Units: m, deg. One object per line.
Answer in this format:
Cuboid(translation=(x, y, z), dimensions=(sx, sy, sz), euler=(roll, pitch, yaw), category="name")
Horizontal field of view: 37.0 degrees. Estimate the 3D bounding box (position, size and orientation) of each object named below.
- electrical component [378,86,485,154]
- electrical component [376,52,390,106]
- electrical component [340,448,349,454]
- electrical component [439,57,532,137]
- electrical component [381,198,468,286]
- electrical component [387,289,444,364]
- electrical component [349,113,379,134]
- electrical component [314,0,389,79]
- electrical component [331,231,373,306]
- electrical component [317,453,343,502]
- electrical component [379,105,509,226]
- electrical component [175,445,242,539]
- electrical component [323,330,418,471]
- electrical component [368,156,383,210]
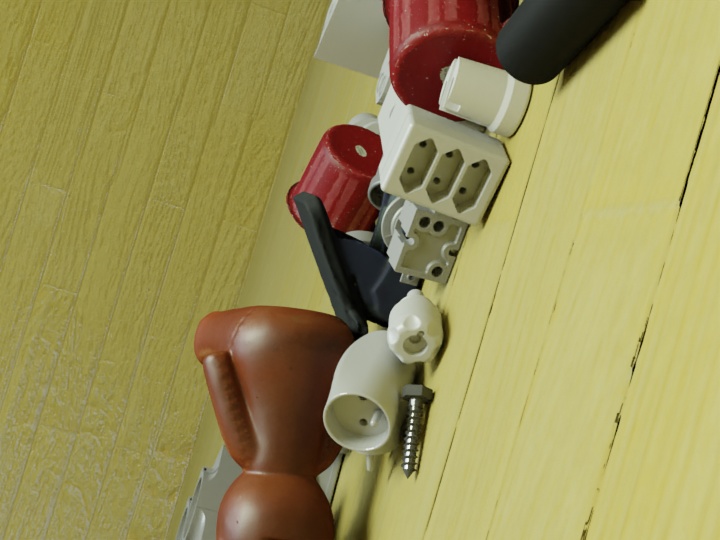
Cuboid(translation=(0.048, -0.102, 0.766), dimensions=(0.096, 0.061, 0.061), euler=(-85, 15, -53), category="electrical component")
Cuboid(translation=(0.048, -0.170, 0.923), dimensions=(0.080, 0.051, 0.080), euler=(-163, 90, -81), category="electrical component")
Cuboid(translation=(-0.042, 0.099, 0.851), dimensions=(0.050, 0.089, 0.055), euler=(-92, 20, -63), category="electrical component")
Cuboid(translation=(0.076, -0.107, 0.655), dimensions=(0.040, 0.046, 0.040), euler=(-163, 90, -81), category="electrical component")
Cuboid(translation=(0.041, -0.024, 0.721), dimensions=(0.055, 0.048, 0.066), euler=(-118, 44, -67), category="electrical component")
Cuboid(translation=(0.035, 0.032, 0.686), dimensions=(0.061, 0.035, 0.035), euler=(-84, 14, -62), category="electrical component")
Cuboid(translation=(0.010, -0.137, 1.117), dimensions=(0.081, 0.043, 0.043), euler=(-110, 38, -75), category="electrical component")
Cuboid(translation=(0.034, -0.243, 0.965), dimensions=(0.186, 0.105, 0.060), euler=(130, 155, -68), category="electrical component")
Cuboid(translation=(0.000, 0.000, 0.924), dimensions=(0.066, 0.048, 0.055), euler=(122, 155, -58), category="electrical component")
Cuboid(translation=(-0.052, 0.176, 0.900), dimensions=(0.100, 0.048, 0.099), euler=(142, 144, -75), category="electrical component")
Cuboid(translation=(0.050, -0.073, 0.676), dimensions=(0.076, 0.066, 0.047), euler=(-93, 25, -64), category="electrical component")
Cuboid(translation=(-0.108, 0.233, 0.774), dimensions=(0.105, 0.060, 0.186), euler=(119, 165, -50), category="electrical component")
Cuboid(translation=(0.008, 0.092, 0.691), dimensions=(0.077, 0.043, 0.079), euler=(-60, -28, -59), category="electrical component")
Cuboid(translation=(0.031, -0.076, 0.897), dimensions=(0.040, 0.040, 0.046), euler=(118, 170, -51), category="electrical component")
